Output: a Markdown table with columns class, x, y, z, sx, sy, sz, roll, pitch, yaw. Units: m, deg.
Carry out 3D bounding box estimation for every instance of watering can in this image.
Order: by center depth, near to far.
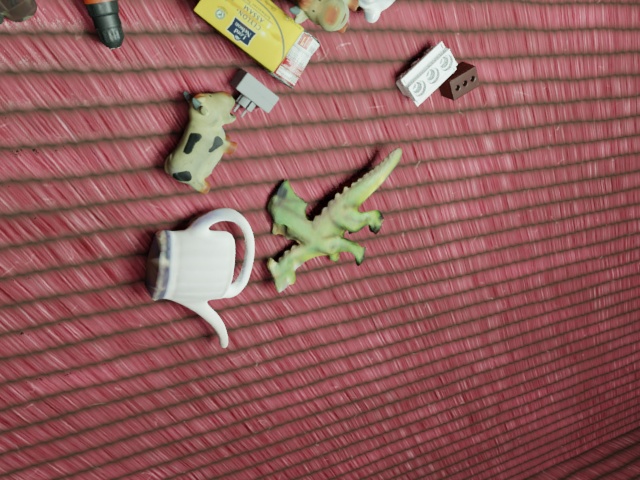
| class | x | y | z | sx | sy | sz | roll | pitch | yaw |
| --- | --- | --- | --- | --- | --- | --- | --- | --- | --- |
| watering can | -0.258 | 0.092 | 1.095 | 0.224 | 0.342 | 0.105 | 3 | 22 | -28 |

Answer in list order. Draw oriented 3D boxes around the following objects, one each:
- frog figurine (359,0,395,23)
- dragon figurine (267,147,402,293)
| class | x | y | z | sx | sy | sz | roll | pitch | yaw |
| --- | --- | --- | --- | --- | --- | --- | --- | --- | --- |
| frog figurine | 0.094 | -0.506 | 0.979 | 0.123 | 0.140 | 0.156 | 24 | -31 | 14 |
| dragon figurine | 0.004 | -0.059 | 1.164 | 0.241 | 0.406 | 0.124 | 18 | 15 | -25 |
